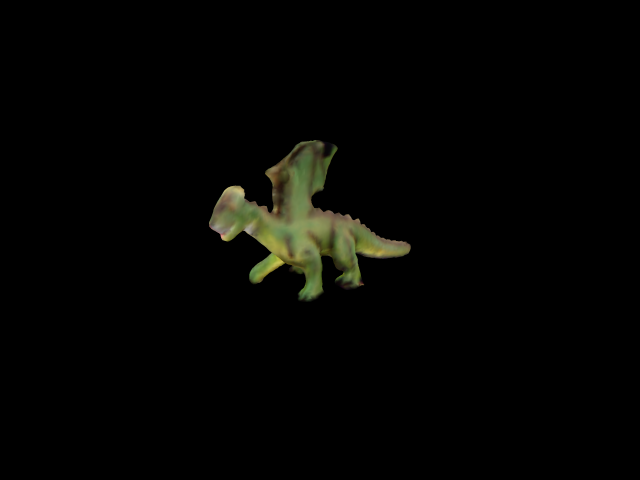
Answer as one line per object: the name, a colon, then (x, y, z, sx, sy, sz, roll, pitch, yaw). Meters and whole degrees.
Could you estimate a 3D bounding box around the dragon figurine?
dragon figurine: (0.003, -0.043, 0.850, 0.413, 0.239, 0.123, -15, 24, -35)
